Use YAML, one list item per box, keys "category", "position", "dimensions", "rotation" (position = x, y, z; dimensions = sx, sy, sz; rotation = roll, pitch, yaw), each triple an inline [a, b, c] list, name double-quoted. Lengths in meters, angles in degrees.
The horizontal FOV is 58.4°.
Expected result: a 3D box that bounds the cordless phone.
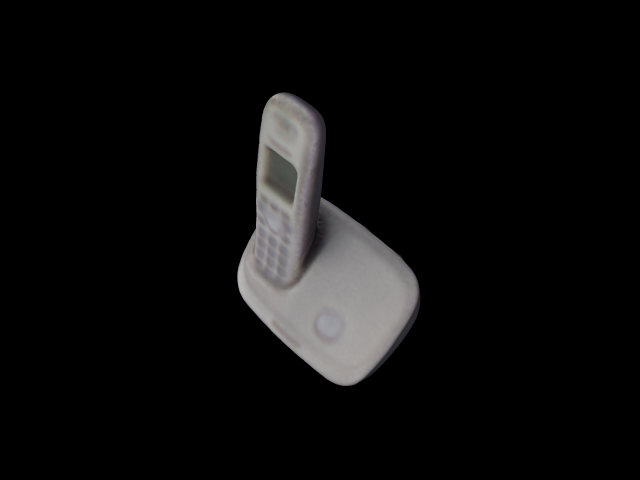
- category: "cordless phone"
  position: [0.004, 0.001, 0.400]
  dimensions: [0.147, 0.185, 0.094]
  rotation: [36, 58, 27]
